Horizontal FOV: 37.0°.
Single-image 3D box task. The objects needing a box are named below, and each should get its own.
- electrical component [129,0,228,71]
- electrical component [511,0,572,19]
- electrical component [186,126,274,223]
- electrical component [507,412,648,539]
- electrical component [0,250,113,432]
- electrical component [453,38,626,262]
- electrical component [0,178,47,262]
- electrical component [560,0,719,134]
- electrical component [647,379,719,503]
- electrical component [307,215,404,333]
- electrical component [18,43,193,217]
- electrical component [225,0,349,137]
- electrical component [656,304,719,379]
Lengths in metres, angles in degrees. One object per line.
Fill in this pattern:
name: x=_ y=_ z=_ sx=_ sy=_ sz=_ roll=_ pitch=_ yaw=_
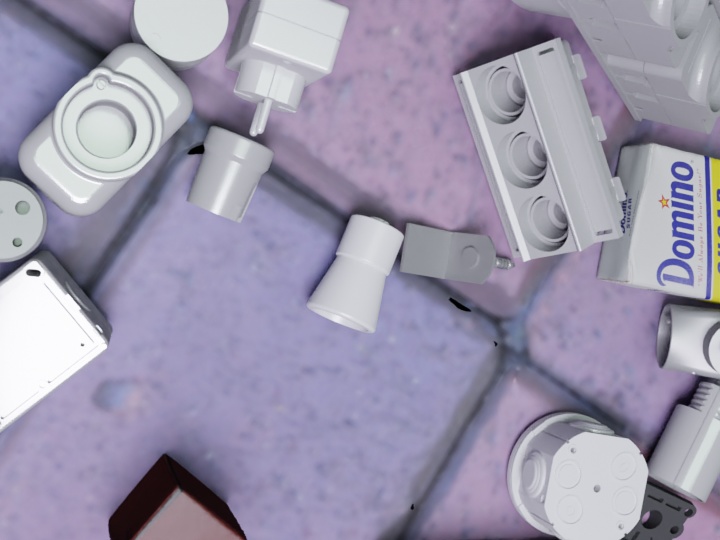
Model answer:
electrical component: x=-0.108 y=-0.183 z=0.590 sx=0.052 sy=0.074 sz=0.138 roll=-15 pitch=96 yaw=-15
electrical component: x=0.125 y=-0.208 z=0.658 sx=0.108 sy=0.060 sz=0.108 roll=-11 pitch=108 yaw=-35
electrical component: x=-0.076 y=-0.055 z=0.623 sx=0.040 sy=0.040 sz=0.046 roll=22 pitch=91 yaw=-16
electrical component: x=0.139 y=0.134 z=0.686 sx=0.080 sy=0.051 sz=0.080 roll=-1 pitch=92 yaw=-16
electrical component: x=-0.191 y=0.042 z=0.585 sx=0.096 sy=0.061 sz=0.061 roll=-38 pitch=102 yaw=-3
electrical component: x=0.115 y=-0.075 z=0.661 sx=0.063 sy=0.079 sz=0.121 roll=-27 pitch=101 yaw=-43
electrical component: x=-0.192 y=-0.027 z=0.581 sx=0.045 sy=0.055 sz=0.045 roll=-1 pitch=92 yaw=-16
electrical component: x=0.185 y=-0.165 z=0.626 sx=0.186 sy=0.060 sz=0.105 roll=31 pitch=81 yaw=-57
electrical component: x=0.226 y=0.108 z=0.714 sx=0.043 sy=0.043 sz=0.081 roll=30 pitch=83 yaw=-15
electrical component: x=0.000 y=0.000 z=0.646 sx=0.044 sy=0.044 sz=0.065 roll=25 pitch=81 yaw=-16
electrical component: x=-0.140 y=-0.076 z=0.592 sx=0.054 sy=0.059 sz=0.095 roll=45 pitch=80 yaw=-13
electrical component: x=-0.048 y=-0.112 z=0.605 sx=0.047 sy=0.083 sz=0.075 roll=17 pitch=87 yaw=-16
electrical component: x=0.236 y=0.049 z=0.685 sx=0.077 sy=0.079 sz=0.043 roll=6 pitch=94 yaw=4
